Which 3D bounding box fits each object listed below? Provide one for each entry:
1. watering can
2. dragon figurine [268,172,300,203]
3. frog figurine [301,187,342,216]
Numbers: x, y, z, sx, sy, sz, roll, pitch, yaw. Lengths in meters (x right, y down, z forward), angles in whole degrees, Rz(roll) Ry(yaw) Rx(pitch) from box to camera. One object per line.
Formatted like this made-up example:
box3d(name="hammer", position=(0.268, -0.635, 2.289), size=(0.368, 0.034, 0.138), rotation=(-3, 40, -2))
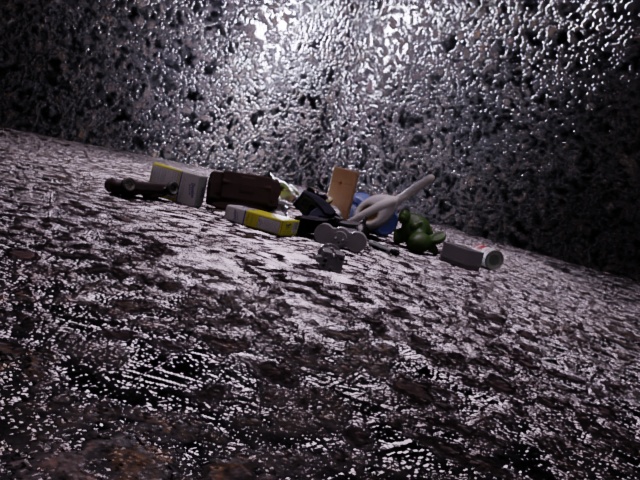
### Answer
box3d(name="watering can", position=(0.221, -0.112, 1.738), size=(0.348, 0.104, 0.223), rotation=(-28, -5, -1))
box3d(name="dragon figurine", position=(-0.112, -0.170, 2.100), size=(0.242, 0.121, 0.416), rotation=(20, 14, -20))
box3d(name="frog figurine", position=(0.005, -0.090, 1.784), size=(0.137, 0.125, 0.156), rotation=(8, -33, 28))
